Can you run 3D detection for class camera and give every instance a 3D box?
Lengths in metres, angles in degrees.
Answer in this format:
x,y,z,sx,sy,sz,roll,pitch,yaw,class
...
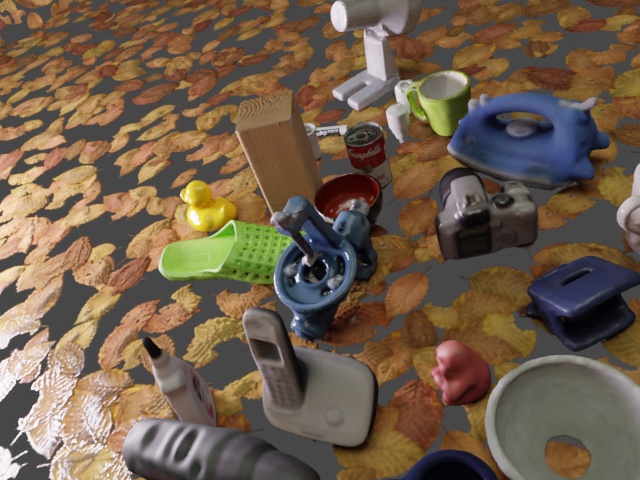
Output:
x,y,z,sx,sy,sz,roll,pitch,yaw,class
0.235,-0.057,0.851,0.143,0.101,0.136,-12,43,8,camera

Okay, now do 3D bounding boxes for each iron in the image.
x,y,z,sx,sy,sz,roll,pitch,yaw,class
0.316,-0.178,0.914,0.257,0.142,0.119,16,53,32,iron

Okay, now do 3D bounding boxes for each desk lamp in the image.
x,y,z,sx,sy,sz,roll,pitch,yaw,class
0.111,-0.413,1.176,0.203,0.214,0.117,-35,45,-16,desk lamp

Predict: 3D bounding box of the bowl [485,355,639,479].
x,y,z,sx,sy,sz,roll,pitch,yaw,class
0.258,0.208,0.591,0.167,0.075,0.167,-10,44,10,bowl

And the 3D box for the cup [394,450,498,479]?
x,y,z,sx,sy,sz,roll,pitch,yaw,class
0.121,0.268,0.565,0.117,0.095,0.092,-1,46,19,cup

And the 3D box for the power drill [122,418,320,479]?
x,y,z,sx,sy,sz,roll,pitch,yaw,class
-0.079,0.251,0.572,0.228,0.209,0.076,6,49,26,power drill

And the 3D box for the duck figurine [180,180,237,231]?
x,y,z,sx,sy,sz,roll,pitch,yaw,class
-0.206,-0.068,1.035,0.104,0.086,0.077,9,50,28,duck figurine

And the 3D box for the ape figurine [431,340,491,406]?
x,y,z,sx,sy,sz,roll,pitch,yaw,class
0.161,0.149,0.674,0.076,0.092,0.078,5,48,24,ape figurine

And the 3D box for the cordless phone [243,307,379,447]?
x,y,z,sx,sy,sz,roll,pitch,yaw,class
-0.013,0.153,0.665,0.147,0.185,0.094,4,48,24,cordless phone

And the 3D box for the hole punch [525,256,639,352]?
x,y,z,sx,sy,sz,roll,pitch,yaw,class
0.318,0.065,0.703,0.109,0.091,0.101,-26,43,-7,hole punch

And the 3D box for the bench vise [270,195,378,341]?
x,y,z,sx,sy,sz,roll,pitch,yaw,class
-0.004,0.003,0.789,0.121,0.220,0.207,-2,46,19,bench vise

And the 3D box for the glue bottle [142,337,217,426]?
x,y,z,sx,sy,sz,roll,pitch,yaw,class
-0.178,0.175,0.712,0.037,0.173,0.078,-24,43,-5,glue bottle

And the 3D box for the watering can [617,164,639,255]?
x,y,z,sx,sy,sz,roll,pitch,yaw,class
0.453,-0.074,0.718,0.173,0.194,0.100,-41,47,-21,watering can
